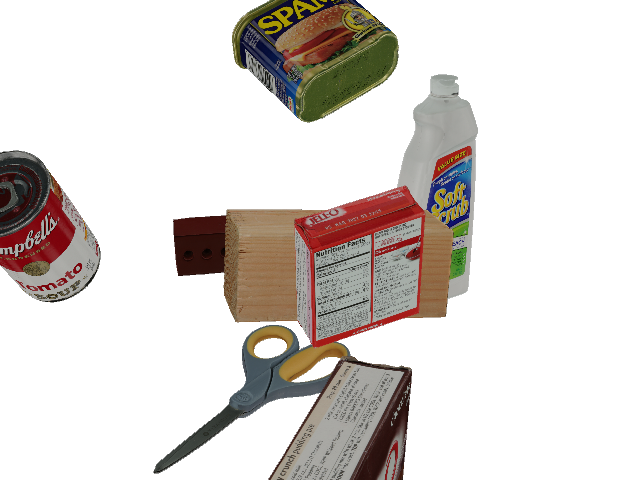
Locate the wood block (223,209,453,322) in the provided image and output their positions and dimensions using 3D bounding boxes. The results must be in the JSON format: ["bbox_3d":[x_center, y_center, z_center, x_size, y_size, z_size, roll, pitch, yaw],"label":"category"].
[{"bbox_3d":[0.014,0.023,1.037,0.206,0.091,0.090,0,15,-13],"label":"wood block"}]

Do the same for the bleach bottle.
[{"bbox_3d":[0.124,-0.058,1.193,0.102,0.251,0.068,-10,24,-27],"label":"bleach bottle"}]

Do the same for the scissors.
[{"bbox_3d":[-0.065,0.113,0.821,0.201,0.016,0.096,-20,36,-35],"label":"scissors"}]

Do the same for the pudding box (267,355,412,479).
[{"bbox_3d":[0.007,0.117,0.465,0.039,0.090,0.113,10,29,14],"label":"pudding box"}]

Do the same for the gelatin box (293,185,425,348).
[{"bbox_3d":[0.023,0.016,0.636,0.073,0.089,0.030,-18,46,-16],"label":"gelatin box"}]

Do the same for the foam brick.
[{"bbox_3d":[-0.135,0.005,1.265,0.078,0.053,0.051,-5,27,-5],"label":"foam brick"}]

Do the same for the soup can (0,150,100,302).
[{"bbox_3d":[-0.205,-0.007,0.757,0.068,0.068,0.102,0,-30,12],"label":"soup can"}]

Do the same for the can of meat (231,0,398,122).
[{"bbox_3d":[-0.003,-0.147,0.821,0.102,0.084,0.057,-33,-29,-20],"label":"can of meat"}]
